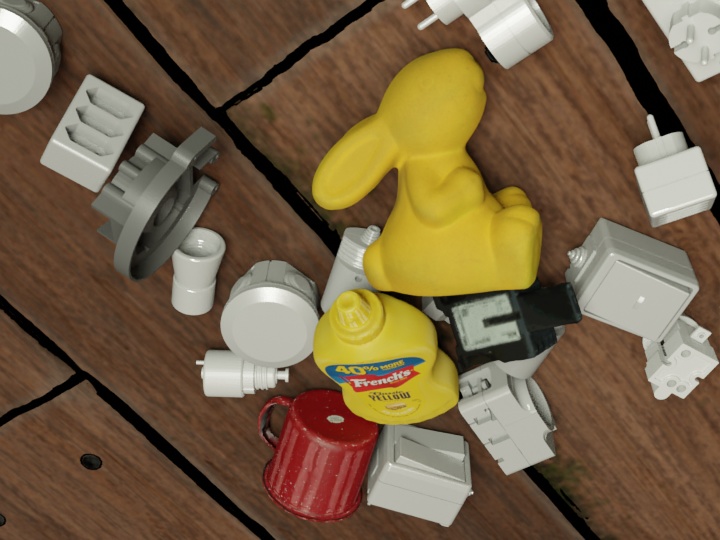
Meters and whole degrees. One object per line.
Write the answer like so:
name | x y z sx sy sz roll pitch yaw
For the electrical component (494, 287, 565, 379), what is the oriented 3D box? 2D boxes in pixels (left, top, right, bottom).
electrical component | 0.145 0.046 0.884 0.043 0.043 0.081 23 121 -12

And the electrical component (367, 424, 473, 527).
electrical component | 0.060 0.181 0.964 0.096 0.061 0.061 17 122 -9

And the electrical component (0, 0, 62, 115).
electrical component | -0.254 -0.156 0.764 0.080 0.051 0.080 1 123 2

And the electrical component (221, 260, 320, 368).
electrical component | -0.072 0.036 0.882 0.080 0.051 0.080 1 123 2

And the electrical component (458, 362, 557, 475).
electrical component | 0.131 0.124 0.932 0.056 0.050 0.089 -27 118 19

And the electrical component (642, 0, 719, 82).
electrical component | 0.227 -0.164 0.718 0.047 0.075 0.083 -24 120 36

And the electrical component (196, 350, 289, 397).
electrical component | -0.100 0.089 0.924 0.078 0.040 0.040 2 123 1

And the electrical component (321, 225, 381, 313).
electrical component | 0.000 0.000 0.860 0.043 0.043 0.081 15 123 -7

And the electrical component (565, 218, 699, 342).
electrical component | 0.208 0.008 0.846 0.096 0.061 0.061 21 122 -11

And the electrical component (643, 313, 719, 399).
electrical component | 0.260 0.066 0.885 0.048 0.055 0.066 27 120 -14

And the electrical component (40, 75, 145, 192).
electrical component | -0.203 -0.093 0.800 0.047 0.065 0.077 29 149 -16

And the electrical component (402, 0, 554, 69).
electrical component | 0.064 -0.191 0.727 0.074 0.052 0.138 -31 117 21

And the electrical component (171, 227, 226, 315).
electrical component | -0.134 0.004 0.871 0.044 0.044 0.065 9 128 -4

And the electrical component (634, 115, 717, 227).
electrical component | 0.224 -0.077 0.788 0.047 0.083 0.075 -19 82 14
